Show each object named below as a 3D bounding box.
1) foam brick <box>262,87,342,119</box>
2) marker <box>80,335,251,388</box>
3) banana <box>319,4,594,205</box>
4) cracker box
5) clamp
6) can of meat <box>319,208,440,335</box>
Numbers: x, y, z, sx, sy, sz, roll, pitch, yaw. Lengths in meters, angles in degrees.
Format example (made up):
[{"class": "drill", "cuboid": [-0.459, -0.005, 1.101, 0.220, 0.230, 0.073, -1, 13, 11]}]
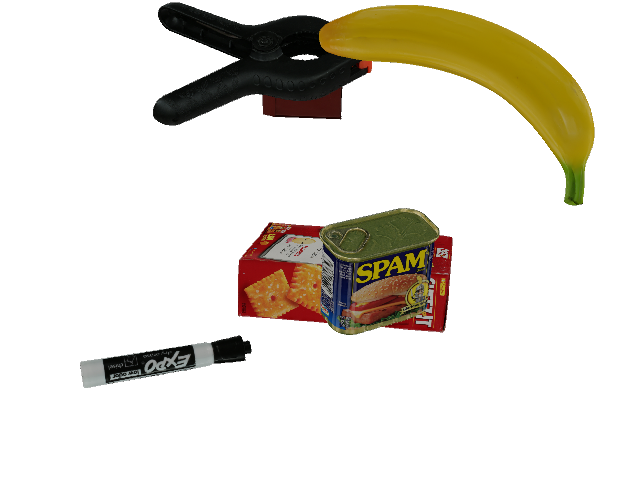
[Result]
[{"class": "foam brick", "cuboid": [-0.020, -0.160, 1.160, 0.078, 0.051, 0.053, 0, 11, -18]}, {"class": "marker", "cuboid": [-0.109, 0.085, 0.759, 0.121, 0.020, 0.020, -8, 2, -14]}, {"class": "banana", "cuboid": [0.092, -0.102, 0.648, 0.198, 0.069, 0.037, 35, -4, 18]}, {"class": "cracker box", "cuboid": [0.031, 0.038, 1.145, 0.214, 0.072, 0.164, 5, 15, 7]}, {"class": "clamp", "cuboid": [-0.049, -0.146, 0.817, 0.171, 0.120, 0.039, -8, -30, -9]}, {"class": "can of meat", "cuboid": [0.049, 0.028, 0.934, 0.102, 0.084, 0.057, -13, 36, -23]}]
